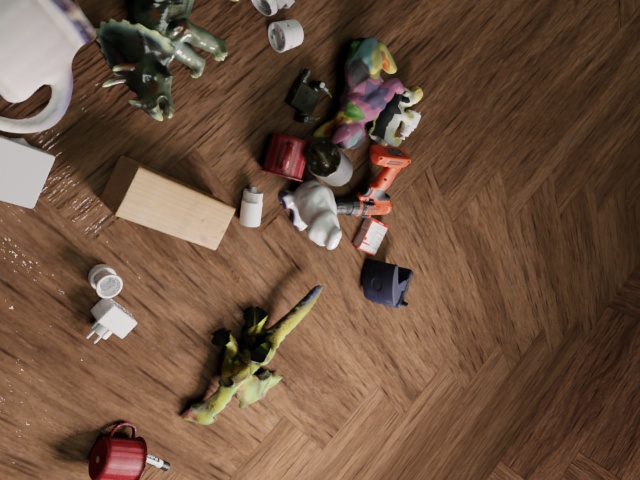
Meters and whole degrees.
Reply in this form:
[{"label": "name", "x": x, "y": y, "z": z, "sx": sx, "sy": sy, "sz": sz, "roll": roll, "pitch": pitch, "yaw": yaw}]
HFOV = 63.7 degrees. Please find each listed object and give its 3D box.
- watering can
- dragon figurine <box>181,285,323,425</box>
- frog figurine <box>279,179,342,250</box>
[{"label": "watering can", "x": -0.447, "y": -0.299, "z": 0.659, "sx": 0.226, "sy": 0.105, "sz": 0.341, "roll": -50, "pitch": 134, "yaw": -14}, {"label": "dragon figurine", "x": -0.142, "y": 0.286, "z": 1.210, "sx": 0.415, "sy": 0.124, "sz": 0.237, "roll": -32, "pitch": 144, "yaw": -24}, {"label": "frog figurine", "x": 0.003, "y": -0.056, "z": 1.120, "sx": 0.124, "sy": 0.161, "sz": 0.134, "roll": -26, "pitch": 124, "yaw": -31}]
